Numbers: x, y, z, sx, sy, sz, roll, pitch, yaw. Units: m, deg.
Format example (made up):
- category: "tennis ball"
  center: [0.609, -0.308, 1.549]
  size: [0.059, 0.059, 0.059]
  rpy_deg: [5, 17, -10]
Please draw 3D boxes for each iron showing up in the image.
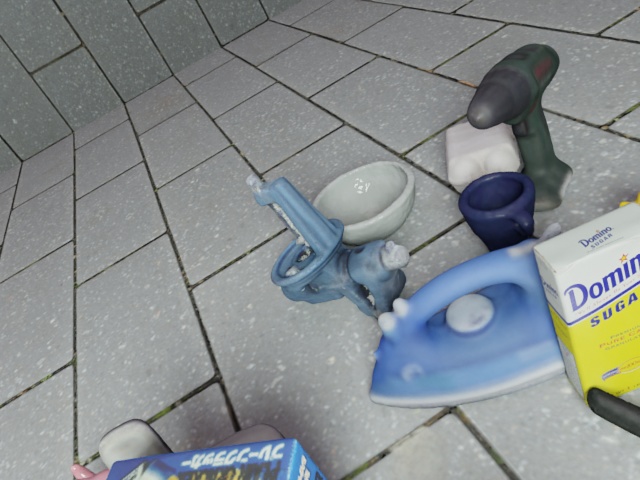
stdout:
- category: "iron"
  center: [0.148, 0.080, 0.588]
  size: [0.258, 0.142, 0.118]
  rpy_deg: [-24, 33, 7]

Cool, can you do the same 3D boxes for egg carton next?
- category: "egg carton"
  center: [0.246, -0.131, 0.872]
  size: [0.107, 0.070, 0.150]
  rpy_deg: [-16, 35, 19]

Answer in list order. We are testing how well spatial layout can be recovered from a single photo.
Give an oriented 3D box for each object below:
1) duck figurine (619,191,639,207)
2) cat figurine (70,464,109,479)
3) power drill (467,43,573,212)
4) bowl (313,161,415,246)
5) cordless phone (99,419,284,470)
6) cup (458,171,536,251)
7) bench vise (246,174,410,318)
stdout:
- category: "duck figurine"
  center: [0.375, -0.026, 0.617]
  size: [0.104, 0.086, 0.077]
  rpy_deg: [-8, 38, 29]
- category: "cat figurine"
  center: [-0.227, 0.277, 0.618]
  size: [0.127, 0.118, 0.067]
  rpy_deg: [9, 48, 44]
- category: "power drill"
  center: [0.266, -0.144, 0.745]
  size: [0.075, 0.209, 0.230]
  rpy_deg: [1, 43, 38]
- category: "bowl"
  center: [0.075, -0.044, 0.875]
  size: [0.167, 0.075, 0.167]
  rpy_deg: [-19, 34, 14]
- category: "cordless phone"
  center: [-0.105, 0.220, 0.543]
  size: [0.147, 0.185, 0.094]
  rpy_deg: [-32, 33, -5]
- category: "cup"
  center: [0.232, -0.018, 0.704]
  size: [0.091, 0.095, 0.117]
  rpy_deg: [-29, 33, -1]
- category: "bench vise"
  center: [0.009, -0.005, 0.735]
  size: [0.207, 0.220, 0.121]
  rpy_deg: [-13, 36, 22]
